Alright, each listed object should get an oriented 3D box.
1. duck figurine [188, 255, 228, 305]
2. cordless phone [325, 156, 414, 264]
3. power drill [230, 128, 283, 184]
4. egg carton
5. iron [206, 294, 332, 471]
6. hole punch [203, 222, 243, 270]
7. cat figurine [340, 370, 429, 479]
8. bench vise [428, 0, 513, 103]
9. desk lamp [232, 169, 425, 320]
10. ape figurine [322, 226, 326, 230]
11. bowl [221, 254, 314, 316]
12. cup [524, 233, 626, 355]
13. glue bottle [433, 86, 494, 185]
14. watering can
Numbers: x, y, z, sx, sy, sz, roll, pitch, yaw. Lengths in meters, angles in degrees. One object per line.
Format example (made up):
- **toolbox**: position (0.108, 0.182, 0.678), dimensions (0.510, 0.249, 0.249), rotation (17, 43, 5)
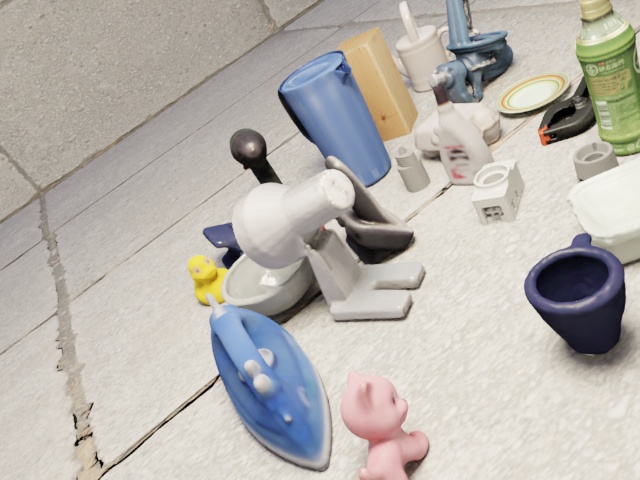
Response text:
- **duck figurine**: position (-0.207, 0.063, 1.040), dimensions (0.078, 0.086, 0.104), rotation (-45, 31, -22)
- **cordless phone**: position (0.055, -0.065, 0.881), dimensions (0.094, 0.185, 0.147), rotation (-36, 29, -6)
- **power drill**: position (-0.104, -0.128, 1.107), dimensions (0.075, 0.209, 0.229), rotation (-34, 29, -4)
- **egg carton**: position (0.240, -0.191, 1.016), dimensions (0.107, 0.069, 0.149), rotation (-44, 31, -21)
- **iron**: position (-0.074, 0.160, 0.705), dimensions (0.119, 0.142, 0.257), rotation (-37, 29, -9)
- **hole punch**: position (-0.158, -0.004, 1.090), dimensions (0.101, 0.091, 0.108), rotation (-38, 29, -11)
- **cat figurine**: position (0.055, 0.190, 0.559), dimensions (0.067, 0.118, 0.128), rotation (-19, 32, 22)
- **bench vise**: position (0.286, -0.387, 1.117), dimensions (0.121, 0.220, 0.208), rotation (-2, 41, 42)
- **desk lamp**: position (0.007, 0.003, 0.793), dimensions (0.202, 0.214, 0.118), rotation (-8, 37, 37)
- **ape figurine**: position (-0.029, -0.024, 0.996), dimensions (0.077, 0.092, 0.076), rotation (-9, 36, 35)
- **bowl**: position (-0.070, 0.066, 0.916), dimensions (0.167, 0.075, 0.167), rotation (-24, 30, 15)
- **cup**: position (0.266, 0.059, 0.579), dimensions (0.091, 0.095, 0.118), rotation (-7, 38, 38)
- **glue bottle**: position (0.212, -0.163, 0.892), dimensions (0.077, 0.173, 0.037), rotation (-2, 41, 42)
- **watering can**: position (0.214, -0.440, 1.294), dimensions (0.173, 0.194, 0.100), rotation (-30, 29, 4)
